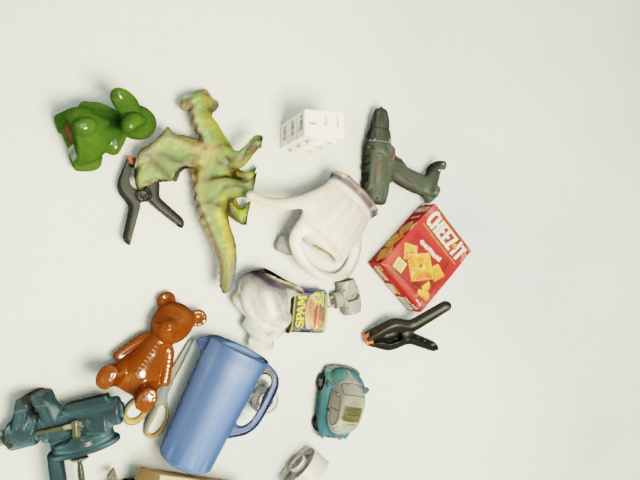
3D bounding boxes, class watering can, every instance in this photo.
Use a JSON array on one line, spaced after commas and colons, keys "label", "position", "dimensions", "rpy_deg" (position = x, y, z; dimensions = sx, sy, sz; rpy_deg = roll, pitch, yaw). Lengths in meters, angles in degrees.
[{"label": "watering can", "position": [0.003, -0.056, 1.106], "dimensions": [0.227, 0.104, 0.342], "rpy_deg": [-56, 130, -18]}]

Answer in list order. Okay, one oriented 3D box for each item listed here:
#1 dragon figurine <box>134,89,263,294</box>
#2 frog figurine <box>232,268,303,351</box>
[{"label": "dragon figurine", "position": [-0.248, -0.116, 1.033], "dimensions": [0.242, 0.121, 0.415], "rpy_deg": [13, 75, -13]}, {"label": "frog figurine", "position": [-0.123, 0.146, 1.064], "dimensions": [0.138, 0.122, 0.160], "rpy_deg": [24, 86, 13]}]
